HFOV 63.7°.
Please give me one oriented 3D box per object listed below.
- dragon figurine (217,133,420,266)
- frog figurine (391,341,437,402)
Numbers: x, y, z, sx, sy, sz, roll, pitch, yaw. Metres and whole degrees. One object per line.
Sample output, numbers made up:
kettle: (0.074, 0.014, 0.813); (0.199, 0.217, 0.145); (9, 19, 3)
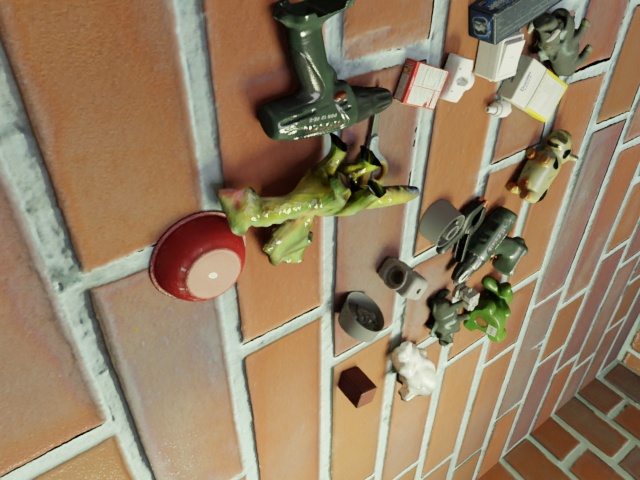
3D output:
dragon figurine: (0.003, -0.044, 0.873); (0.240, 0.124, 0.408); (-42, 149, 24)
frog figurine: (0.247, 0.326, 1.344); (0.140, 0.123, 0.156); (-50, 144, -56)
